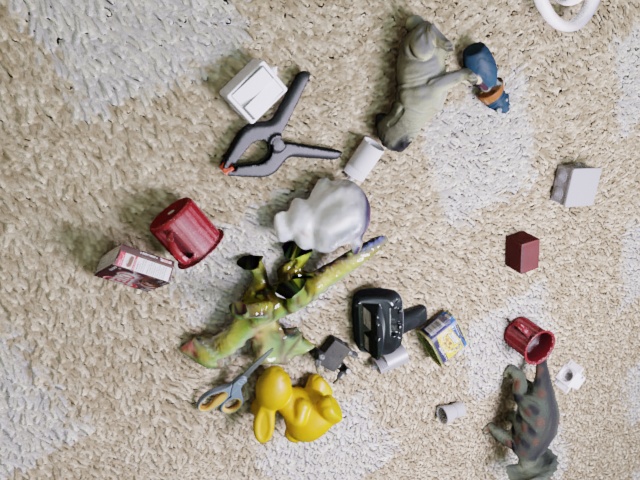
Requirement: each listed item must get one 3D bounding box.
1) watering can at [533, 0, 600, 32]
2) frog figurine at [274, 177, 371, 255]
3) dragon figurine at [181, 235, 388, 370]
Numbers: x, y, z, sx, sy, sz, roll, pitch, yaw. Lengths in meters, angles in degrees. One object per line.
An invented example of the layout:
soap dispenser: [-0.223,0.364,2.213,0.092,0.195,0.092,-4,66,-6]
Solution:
watering can: [0.442,-0.549,0.911,0.225,0.105,0.342,-41,121,-7]
frog figurine: [0.003,-0.045,0.899,0.159,0.121,0.139,7,74,-17]
dragon figurine: [-0.056,0.135,0.966,0.412,0.125,0.237,-15,133,-17]
